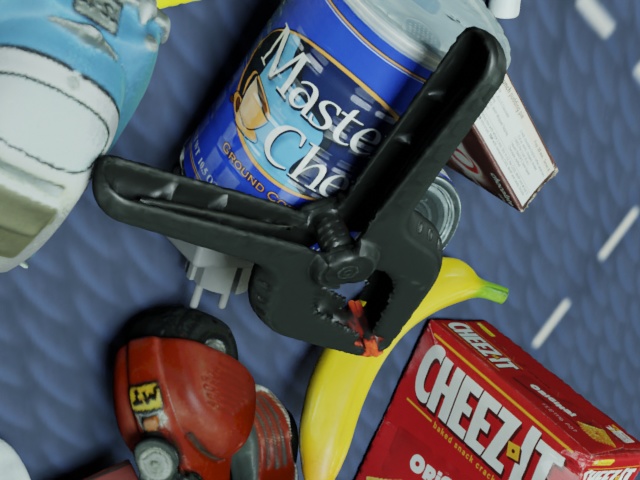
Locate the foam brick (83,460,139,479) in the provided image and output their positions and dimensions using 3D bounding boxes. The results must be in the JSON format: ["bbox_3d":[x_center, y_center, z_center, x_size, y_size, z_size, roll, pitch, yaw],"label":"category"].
[{"bbox_3d":[-0.125,0.173,0.624,0.053,0.051,0.078,-22,156,-21],"label":"foam brick"}]

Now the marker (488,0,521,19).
[{"bbox_3d":[0.112,-0.187,0.607,0.020,0.020,0.121,-17,126,-28],"label":"marker"}]

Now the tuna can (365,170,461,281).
[{"bbox_3d":[0.041,-0.016,0.641,0.086,0.034,0.086,-13,134,-14],"label":"tuna can"}]

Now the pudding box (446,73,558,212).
[{"bbox_3d":[0.077,-0.076,0.604,0.039,0.090,0.113,-47,135,-3],"label":"pudding box"}]

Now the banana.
[{"bbox_3d":[0.042,0.069,0.684,0.197,0.070,0.037,-42,167,-25],"label":"banana"}]

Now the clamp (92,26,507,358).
[{"bbox_3d":[-0.003,0.001,0.477,0.164,0.036,0.210,-15,148,-5],"label":"clamp"}]

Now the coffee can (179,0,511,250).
[{"bbox_3d":[0.009,-0.067,0.519,0.102,0.103,0.140,6,136,-39],"label":"coffee can"}]

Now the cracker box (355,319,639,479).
[{"bbox_3d":[0.104,0.187,0.745,0.071,0.164,0.214,5,115,-41],"label":"cracker box"}]

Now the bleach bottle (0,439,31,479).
[{"bbox_3d":[-0.194,0.232,0.625,0.102,0.068,0.251,-23,131,-24],"label":"bleach bottle"}]

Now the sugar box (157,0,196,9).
[{"bbox_3d":[-0.047,-0.162,0.486,0.176,0.048,0.093,-19,129,-24],"label":"sugar box"}]
